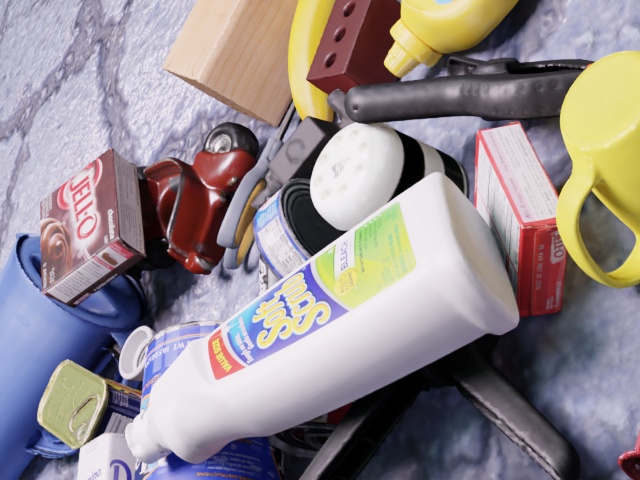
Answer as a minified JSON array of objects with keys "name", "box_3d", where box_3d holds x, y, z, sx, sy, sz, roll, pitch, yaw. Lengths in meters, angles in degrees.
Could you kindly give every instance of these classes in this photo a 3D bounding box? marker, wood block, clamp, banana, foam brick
[{"name":"marker","box_3d":[-0.036,0.029,0.784,0.020,0.020,0.121,4,94,54]},{"name":"wood block","box_3d":[-0.042,-0.216,0.939,0.206,0.090,0.091,-62,33,1]},{"name":"clamp","box_3d":[0.055,0.075,0.622,0.165,0.036,0.210,-20,39,17]},{"name":"clamp","box_3d":[0.114,-0.098,0.675,0.172,0.039,0.120,6,28,36]},{"name":"banana","box_3d":[0.010,-0.183,0.880,0.070,0.037,0.198,18,84,32]},{"name":"foam brick","box_3d":[0.033,-0.148,0.827,0.053,0.051,0.078,3,70,54]}]

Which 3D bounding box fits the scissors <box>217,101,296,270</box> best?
[{"name":"scissors","box_3d":[-0.044,-0.055,0.886,0.096,0.016,0.201,104,-172,-46]}]

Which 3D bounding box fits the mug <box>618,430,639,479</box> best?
[{"name":"mug","box_3d":[0.193,0.071,0.446,0.117,0.093,0.081,12,69,23]}]

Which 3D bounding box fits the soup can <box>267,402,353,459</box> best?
[{"name":"soup can","box_3d":[0.006,0.084,0.689,0.069,0.068,0.102,-23,50,43]}]

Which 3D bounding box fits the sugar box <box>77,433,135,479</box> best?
[{"name":"sugar box","box_3d":[-0.126,0.229,0.741,0.048,0.093,0.176,-32,45,36]}]

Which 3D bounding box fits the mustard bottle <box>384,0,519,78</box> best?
[{"name":"mustard bottle","box_3d":[0.112,-0.191,0.746,0.192,0.058,0.096,-48,35,20]}]

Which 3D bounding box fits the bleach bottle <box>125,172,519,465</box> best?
[{"name":"bleach bottle","box_3d":[-0.013,0.066,0.614,0.251,0.068,0.102,-34,32,20]}]

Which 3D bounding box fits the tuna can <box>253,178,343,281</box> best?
[{"name":"tuna can","box_3d":[-0.005,0.001,0.745,0.034,0.086,0.086,-40,40,31]}]

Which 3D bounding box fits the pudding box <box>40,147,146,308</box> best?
[{"name":"pudding box","box_3d":[-0.194,-0.011,0.905,0.090,0.039,0.113,-35,47,21]}]

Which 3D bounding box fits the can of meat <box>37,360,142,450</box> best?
[{"name":"can of meat","box_3d":[-0.166,0.144,0.860,0.102,0.083,0.057,11,76,55]}]

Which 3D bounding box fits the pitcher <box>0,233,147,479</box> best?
[{"name":"pitcher","box_3d":[-0.269,0.127,0.983,0.243,0.144,0.149,-54,23,19]}]

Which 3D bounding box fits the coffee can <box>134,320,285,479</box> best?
[{"name":"coffee can","box_3d":[-0.074,0.140,0.724,0.103,0.102,0.140,-32,44,37]}]

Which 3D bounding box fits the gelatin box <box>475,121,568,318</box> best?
[{"name":"gelatin box","box_3d":[0.115,-0.012,0.610,0.030,0.073,0.089,-11,44,-4]}]
